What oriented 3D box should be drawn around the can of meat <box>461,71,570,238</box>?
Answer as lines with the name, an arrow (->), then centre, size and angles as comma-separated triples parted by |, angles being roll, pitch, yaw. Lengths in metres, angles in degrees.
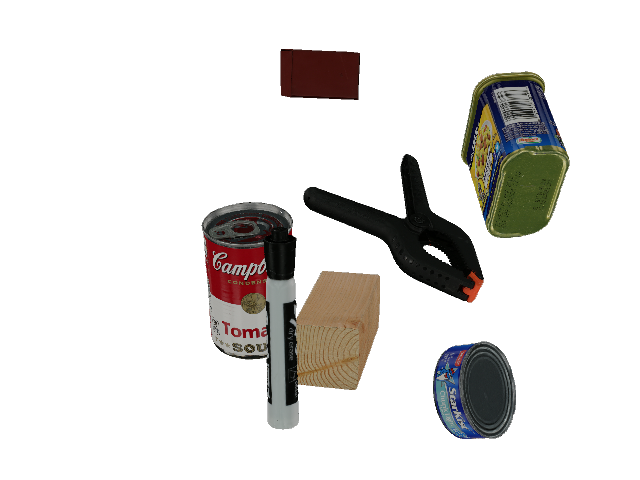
can of meat -> 0.150, -0.064, 0.825 | 0.057, 0.084, 0.102 | -4, -40, -6

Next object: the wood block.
wood block -> 0.025, 0.121, 1.492 | 0.091, 0.090, 0.206 | 4, 19, 10

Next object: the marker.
marker -> -0.023, 0.051, 0.617 | 0.020, 0.121, 0.020 | 0, 18, 0

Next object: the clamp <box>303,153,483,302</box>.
clamp -> 0.091, -0.010, 1.156 | 0.164, 0.036, 0.210 | -16, 52, -31

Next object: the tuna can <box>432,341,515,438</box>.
tuna can -> 0.138, 0.135, 0.955 | 0.034, 0.086, 0.085 | -12, -8, 41

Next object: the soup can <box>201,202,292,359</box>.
soup can -> -0.054, 0.031, 0.817 | 0.068, 0.102, 0.068 | -1, 29, 0

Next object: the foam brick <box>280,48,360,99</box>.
foam brick -> -0.001, -0.180, 1.156 | 0.078, 0.051, 0.053 | 0, 11, -14
